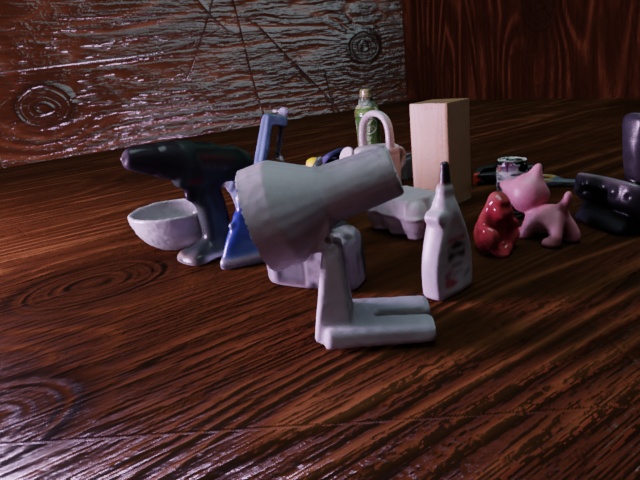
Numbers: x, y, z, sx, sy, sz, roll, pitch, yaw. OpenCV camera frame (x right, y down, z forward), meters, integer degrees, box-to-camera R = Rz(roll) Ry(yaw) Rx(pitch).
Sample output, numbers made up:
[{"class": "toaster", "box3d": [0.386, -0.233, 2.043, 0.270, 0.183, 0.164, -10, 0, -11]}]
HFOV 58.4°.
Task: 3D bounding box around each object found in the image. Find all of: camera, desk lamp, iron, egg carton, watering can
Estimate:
[{"class": "camera", "box3d": [0.008, 0.003, 0.846, 0.142, 0.101, 0.137, 4, 20, 30]}, {"class": "desk lamp", "box3d": [0.019, 0.006, 0.643, 0.203, 0.214, 0.118, -5, 17, 4]}, {"class": "iron", "box3d": [-0.072, -0.053, 0.984, 0.118, 0.141, 0.259, 12, 25, 44]}, {"class": "egg carton", "box3d": [0.157, -0.051, 1.022, 0.107, 0.069, 0.149, -17, 20, -31]}, {"class": "watering can", "box3d": [0.120, -0.181, 1.239, 0.100, 0.194, 0.173, 4, 20, 30]}]

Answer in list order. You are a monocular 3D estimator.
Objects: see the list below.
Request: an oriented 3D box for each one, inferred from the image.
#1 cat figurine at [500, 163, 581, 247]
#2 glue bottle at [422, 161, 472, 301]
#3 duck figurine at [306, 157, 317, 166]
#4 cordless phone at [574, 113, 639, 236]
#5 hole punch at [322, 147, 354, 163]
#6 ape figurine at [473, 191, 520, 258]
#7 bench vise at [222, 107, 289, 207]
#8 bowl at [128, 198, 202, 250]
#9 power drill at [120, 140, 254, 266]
[{"class": "cat figurine", "box3d": [0.347, -0.060, 0.906, 0.067, 0.118, 0.127, -14, 19, -24]}, {"class": "glue bottle", "box3d": [0.160, -0.014, 0.729, 0.078, 0.173, 0.037, -22, 23, -41]}, {"class": "duck figurine", "box3d": [-0.006, -0.157, 1.386, 0.104, 0.086, 0.078, 8, 22, 38]}, {"class": "cordless phone", "box3d": [0.480, -0.113, 0.917, 0.094, 0.185, 0.147, -12, 18, -18]}, {"class": "hole punch", "box3d": [0.029, -0.195, 1.487, 0.100, 0.091, 0.109, 11, 24, 43]}, {"class": "ape figurine", "box3d": [0.270, -0.028, 0.872, 0.078, 0.092, 0.076, -12, 18, -19]}, {"class": "bench vise", "box3d": [-0.115, -0.166, 1.227, 0.208, 0.220, 0.121, -18, 21, -34]}, {"class": "bowl", "box3d": [-0.267, -0.025, 1.070, 0.167, 0.075, 0.167, -5, 17, 2]}, {"class": "power drill", "box3d": [-0.208, -0.069, 0.968, 0.230, 0.208, 0.075, -21, 23, -40]}]
